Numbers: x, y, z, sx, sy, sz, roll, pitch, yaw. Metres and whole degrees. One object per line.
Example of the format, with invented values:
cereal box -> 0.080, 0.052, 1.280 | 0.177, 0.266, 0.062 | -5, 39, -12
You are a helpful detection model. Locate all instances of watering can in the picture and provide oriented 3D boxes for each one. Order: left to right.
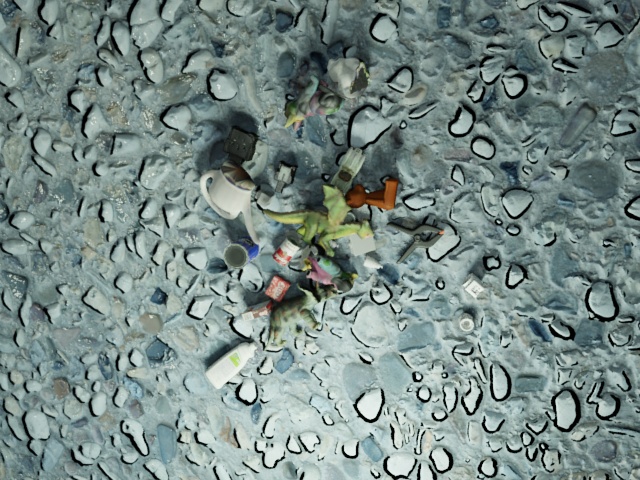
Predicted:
watering can -> -0.320, -0.158, 1.989 | 0.349, 0.105, 0.220 | 42, 125, 7

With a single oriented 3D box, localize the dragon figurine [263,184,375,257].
dragon figurine -> 0.006, -0.095, 1.887 | 0.411, 0.123, 0.240 | 30, 105, 6

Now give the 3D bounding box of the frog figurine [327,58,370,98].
frog figurine -> 0.097, -0.590, 1.859 | 0.161, 0.123, 0.135 | 31, 120, 41
